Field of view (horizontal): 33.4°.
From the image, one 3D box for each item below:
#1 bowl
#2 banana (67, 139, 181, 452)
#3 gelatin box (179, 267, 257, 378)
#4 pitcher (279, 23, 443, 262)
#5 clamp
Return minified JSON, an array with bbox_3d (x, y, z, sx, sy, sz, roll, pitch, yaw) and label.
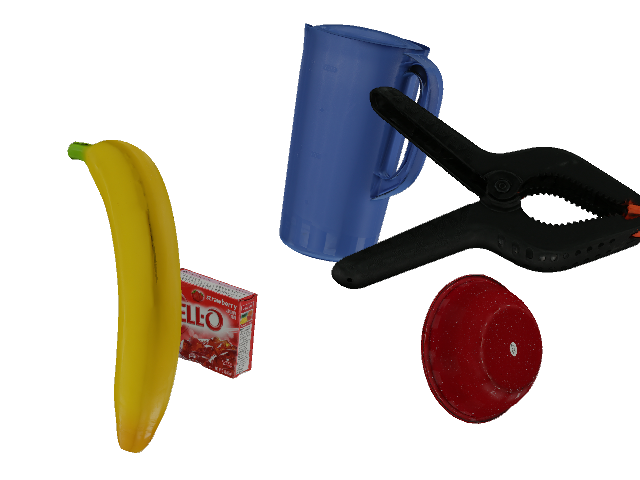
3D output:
[{"bbox_3d":[0.185,0.115,1.135,0.161,0.162,0.055,0,-4,-36],"label":"bowl"},{"bbox_3d":[-0.107,0.019,0.618,0.037,0.198,0.070,1,-23,-34],"label":"banana"},{"bbox_3d":[-0.100,0.072,0.936,0.089,0.073,0.030,17,21,30],"label":"gelatin box"},{"bbox_3d":[0.035,-0.101,1.131,0.145,0.243,0.149,9,16,-4],"label":"pitcher"},{"bbox_3d":[0.113,-0.019,0.715,0.210,0.164,0.036,15,-30,10],"label":"clamp"}]
